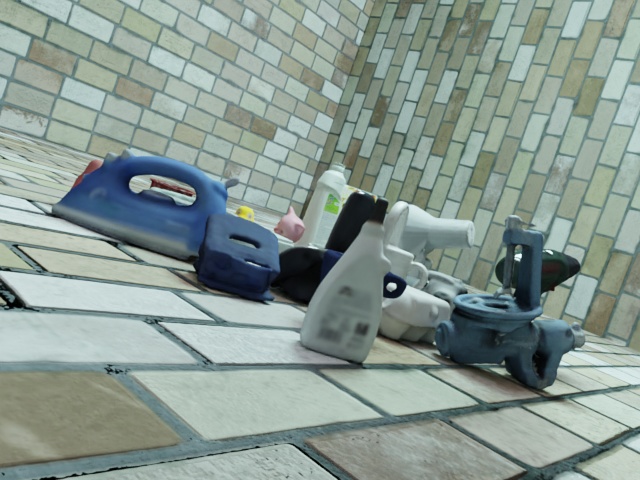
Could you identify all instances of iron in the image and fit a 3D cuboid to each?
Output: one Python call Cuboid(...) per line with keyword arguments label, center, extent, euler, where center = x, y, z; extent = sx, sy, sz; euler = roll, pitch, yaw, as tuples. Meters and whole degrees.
Cuboid(label="iron", center=(-0.251, -0.065, 0.860), extent=(0.259, 0.141, 0.118), euler=(19, 4, -13))

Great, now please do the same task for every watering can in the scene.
Cuboid(label="watering can", center=(0.098, 0.024, 0.959), extent=(0.173, 0.194, 0.101), euler=(19, 4, -1))

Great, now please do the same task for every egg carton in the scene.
Cuboid(label="egg carton", center=(0.124, 0.107, 0.854), extent=(0.107, 0.069, 0.151), euler=(23, 5, 41))

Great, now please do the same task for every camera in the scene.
Cuboid(label="camera", center=(0.196, 0.103, 1.046), extent=(0.136, 0.101, 0.144), euler=(21, 4, 26))

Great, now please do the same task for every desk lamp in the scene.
Cuboid(label="desk lamp", center=(0.225, 0.044, 1.199), extent=(0.202, 0.213, 0.118), euler=(22, 4, 30))

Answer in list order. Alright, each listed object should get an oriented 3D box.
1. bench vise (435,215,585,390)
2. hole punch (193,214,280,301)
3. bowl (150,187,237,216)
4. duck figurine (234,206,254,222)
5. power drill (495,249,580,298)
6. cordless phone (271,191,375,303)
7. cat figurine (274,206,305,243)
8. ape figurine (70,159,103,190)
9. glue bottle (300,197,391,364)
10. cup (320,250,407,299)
Cuboid(label="bench vise", center=(0.283, 0.086, 0.817), extent=(0.208, 0.220, 0.121), euler=(18, 4, -29))
Cuboid(label="hole punch", center=(-0.104, 0.021, 0.756), extent=(0.109, 0.091, 0.101), euler=(18, 4, -19))
Cuboid(label="bowl", center=(-0.235, -0.035, 1.037), extent=(0.167, 0.075, 0.167), euler=(19, 3, -1))
Cuboid(label="duck figurine", center=(-0.168, -0.030, 1.228), extent=(0.077, 0.086, 0.104), euler=(19, 4, -2))
Cuboid(label="power drill", center=(0.370, 0.110, 1.011), extent=(0.231, 0.208, 0.075), euler=(16, 5, -45))
Cuboid(label="cordless phone", center=(0.008, 0.003, 0.872), extent=(0.093, 0.185, 0.148), euler=(23, 5, 43))
Cuboid(label="cat figurine", center=(-0.075, -0.017, 1.276), extent=(0.067, 0.118, 0.127), euler=(19, 4, -13))
Cuboid(label="ape figurine", center=(-0.371, -0.086, 0.938), extent=(0.077, 0.092, 0.076), euler=(22, 4, 31))
Cuboid(label="glue bottle", center=(0.040, 0.038, 0.602), extent=(0.078, 0.173, 0.037), euler=(19, 4, -13))
Cuboid(label="cup", center=(0.047, 0.074, 0.735), extent=(0.118, 0.095, 0.091), euler=(18, 4, -16))
